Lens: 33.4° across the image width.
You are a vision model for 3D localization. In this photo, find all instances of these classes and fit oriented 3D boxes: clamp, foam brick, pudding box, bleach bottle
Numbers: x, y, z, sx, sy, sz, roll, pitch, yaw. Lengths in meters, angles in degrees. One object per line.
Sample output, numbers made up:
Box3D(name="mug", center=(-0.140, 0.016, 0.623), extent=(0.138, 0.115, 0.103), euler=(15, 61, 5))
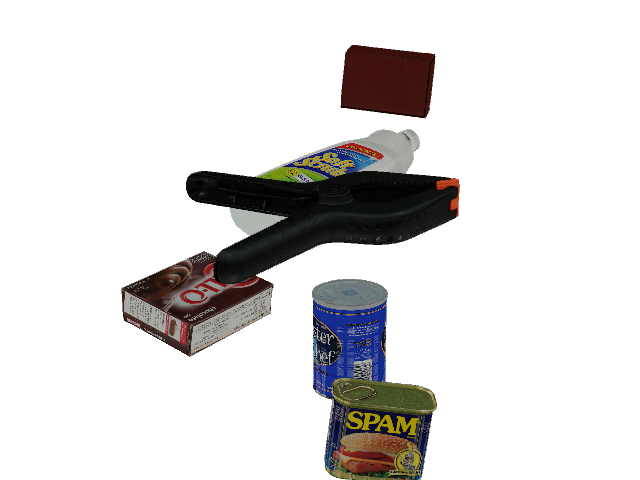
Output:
Box3D(name="clamp", center=(0.001, -0.026, 0.809), extent=(0.209, 0.036, 0.165), euler=(-10, 28, -18))
Box3D(name="foam brick", center=(0.060, -0.142, 0.950), extent=(0.078, 0.051, 0.053), euler=(8, 18, 9))
Box3D(name="pudding box", center=(-0.113, 0.056, 0.986), extent=(0.090, 0.039, 0.113), euler=(22, 33, 32))
Box3D(name="bleach bottle", center=(0.017, -0.077, 1.284), extent=(0.250, 0.068, 0.103), euler=(-30, 45, -31))

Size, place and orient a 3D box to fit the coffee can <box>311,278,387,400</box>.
Box3D(name="coffee can", center=(0.040, 0.135, 1.460), extent=(0.103, 0.140, 0.103), euler=(0, 18, 0))

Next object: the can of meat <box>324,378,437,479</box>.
Box3D(name="can of meat", center=(0.056, 0.187, 1.043), extent=(0.102, 0.084, 0.057), euler=(7, 17, -3))
